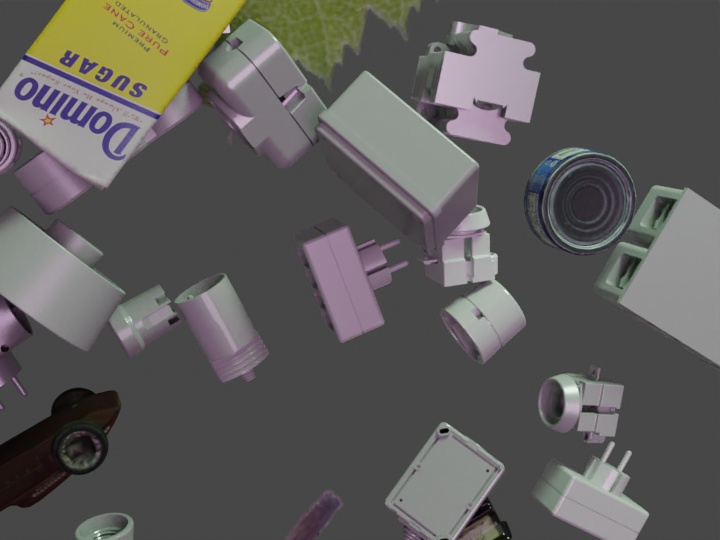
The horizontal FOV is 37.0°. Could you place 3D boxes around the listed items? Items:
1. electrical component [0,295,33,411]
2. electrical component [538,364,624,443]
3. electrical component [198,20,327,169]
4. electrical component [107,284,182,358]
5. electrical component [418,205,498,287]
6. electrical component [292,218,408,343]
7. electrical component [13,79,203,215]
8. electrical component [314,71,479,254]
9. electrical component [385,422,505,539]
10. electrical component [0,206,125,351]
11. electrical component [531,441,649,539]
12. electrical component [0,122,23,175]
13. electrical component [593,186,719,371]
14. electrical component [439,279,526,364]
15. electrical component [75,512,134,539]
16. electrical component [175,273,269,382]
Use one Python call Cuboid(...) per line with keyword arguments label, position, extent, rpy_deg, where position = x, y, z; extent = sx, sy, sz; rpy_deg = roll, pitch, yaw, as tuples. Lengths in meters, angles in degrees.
Cuboid(label="electrical component", position=(-0.270, 0.064, 0.770), extent=(0.077, 0.044, 0.079), rpy_deg=(-32, 106, -7))
Cuboid(label="electrical component", position=(0.183, 0.111, 0.896), extent=(0.055, 0.048, 0.066), rpy_deg=(5, 98, -23))
Cuboid(label="electrical component", position=(-0.069, -0.122, 0.772), extent=(0.059, 0.054, 0.095), rpy_deg=(-42, 130, -4))
Cuboid(label="electrical component", position=(-0.161, 0.037, 0.797), extent=(0.046, 0.040, 0.040), rpy_deg=(-31, 106, -14))
Cuboid(label="electrical component", position=(0.078, -0.021, 0.844), extent=(0.066, 0.048, 0.055), rpy_deg=(-8, 107, -20))
Cuboid(label="electrical component", position=(0.000, 0.000, 0.827), extent=(0.076, 0.047, 0.083), rpy_deg=(-23, 105, -9))
Cuboid(label="electrical component", position=(-0.187, -0.108, 0.756), extent=(0.138, 0.052, 0.073), rpy_deg=(-37, 106, -6))
Cuboid(label="electrical component", position=(0.029, -0.074, 0.772), extent=(0.109, 0.108, 0.056), rpy_deg=(41, 85, 12))
Cuboid(label="electrical component", position=(0.065, 0.178, 0.861), extent=(0.062, 0.061, 0.096), rpy_deg=(35, 85, 13))
Cuboid(label="electrical component", position=(-0.212, 0.000, 0.743), extent=(0.108, 0.108, 0.060), rpy_deg=(40, 82, -17))
Cuboid(label="electrical component", position=(0.204, 0.182, 0.912), extent=(0.083, 0.047, 0.075), rpy_deg=(28, 91, -17))
Cuboid(label="electrical component", position=(-0.258, -0.085, 0.737), extent=(0.048, 0.062, 0.048), rpy_deg=(-3, 101, -15))
Cuboid(label="electrical component", position=(0.300, 0.020, 0.902), extent=(0.186, 0.060, 0.105), rpy_deg=(30, 91, -17))
Cuboid(label="electrical component", position=(0.099, 0.039, 0.857), extent=(0.047, 0.055, 0.055), rpy_deg=(-37, 107, -10))
Cuboid(label="electrical component", position=(-0.190, 0.225, 0.822), extent=(0.044, 0.044, 0.065), rpy_deg=(-10, 107, -13))
Cuboid(label="electrical component", position=(-0.101, 0.048, 0.811), extent=(0.043, 0.043, 0.081), rpy_deg=(-29, 105, -8))
